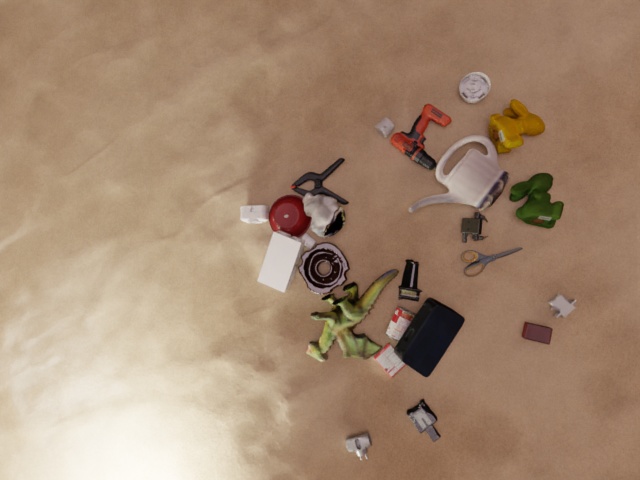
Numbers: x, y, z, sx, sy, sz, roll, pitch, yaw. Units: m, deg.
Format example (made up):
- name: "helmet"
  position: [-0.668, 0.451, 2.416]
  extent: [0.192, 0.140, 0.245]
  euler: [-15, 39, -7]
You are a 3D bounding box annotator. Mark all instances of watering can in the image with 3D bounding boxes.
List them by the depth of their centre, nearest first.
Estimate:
- name: "watering can"
  position: [0.470, -0.178, 1.693]
  extent: [0.225, 0.103, 0.347]
  euler: [38, 92, 11]

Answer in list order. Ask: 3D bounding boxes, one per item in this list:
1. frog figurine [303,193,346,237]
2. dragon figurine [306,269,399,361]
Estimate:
- name: "frog figurine"
  position: [0.005, -0.090, 1.782]
  extent: [0.161, 0.122, 0.136]
  euler: [33, 106, 34]
- name: "dragon figurine"
  position: [0.123, 0.282, 1.732]
  extent: [0.409, 0.123, 0.241]
  euler: [-26, 98, 9]
